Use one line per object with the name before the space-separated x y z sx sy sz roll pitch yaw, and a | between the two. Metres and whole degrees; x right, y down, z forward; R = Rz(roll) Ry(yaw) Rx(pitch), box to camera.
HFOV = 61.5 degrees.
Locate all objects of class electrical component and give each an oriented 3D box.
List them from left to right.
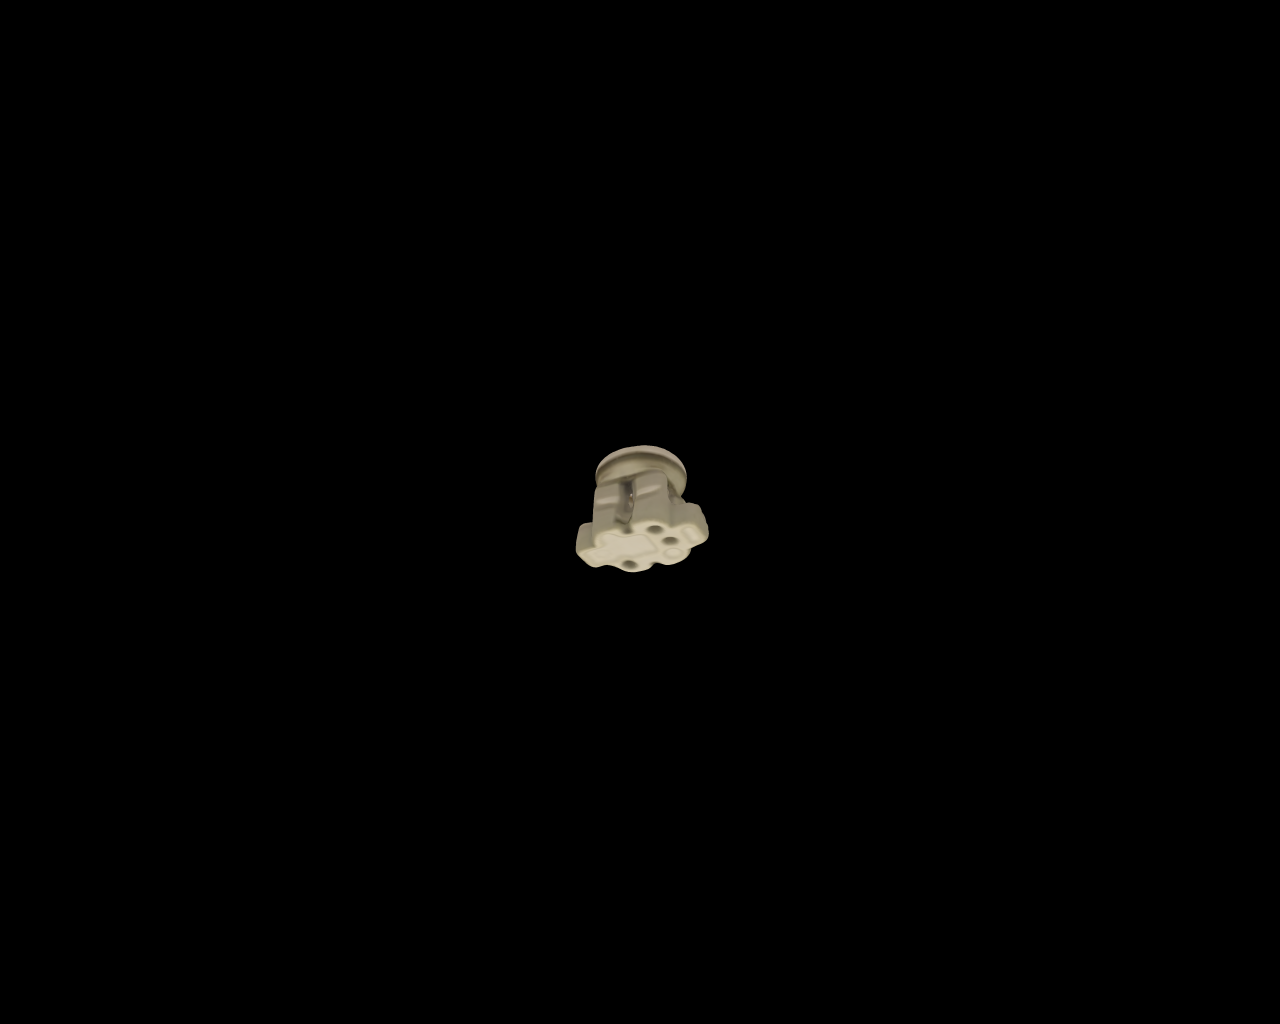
electrical component | 0.001 -0.003 0.650 0.078 0.057 0.058 -14 -36 20
